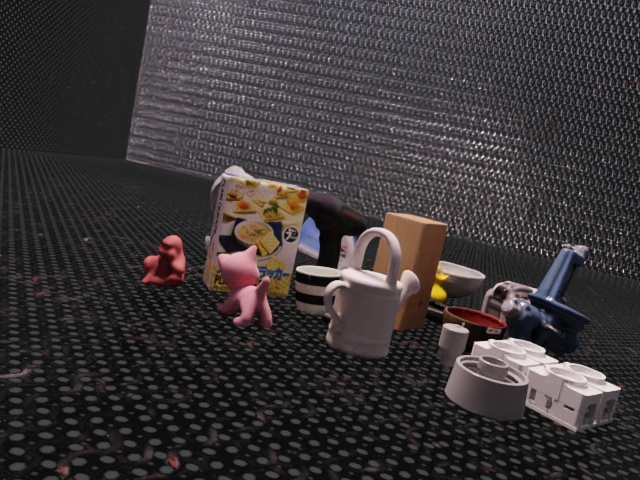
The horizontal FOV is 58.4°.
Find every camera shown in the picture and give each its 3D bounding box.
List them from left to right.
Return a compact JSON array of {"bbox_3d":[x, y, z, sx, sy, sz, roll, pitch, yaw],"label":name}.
[{"bbox_3d":[0.446,0.151,1.245,0.137,0.101,0.142,8,9,-24],"label":"camera"}]

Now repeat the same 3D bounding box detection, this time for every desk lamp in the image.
[{"bbox_3d":[-0.215,-0.069,1.382,0.118,0.213,0.203,10,9,-15],"label":"desk lamp"}]

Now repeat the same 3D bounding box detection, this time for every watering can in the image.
[{"bbox_3d":[0.082,0.076,0.896,0.100,0.194,0.173,17,9,29],"label":"watering can"}]

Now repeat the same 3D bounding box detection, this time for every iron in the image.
[{"bbox_3d":[0.038,-0.009,1.593,0.119,0.141,0.257,5,11,-40],"label":"iron"}]

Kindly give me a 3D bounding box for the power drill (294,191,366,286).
[{"bbox_3d":[0.011,0.004,1.231,0.075,0.208,0.230,18,10,35],"label":"power drill"}]

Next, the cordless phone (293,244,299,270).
[{"bbox_3d":[-0.094,-0.020,1.326,0.094,0.185,0.148,13,8,6],"label":"cordless phone"}]

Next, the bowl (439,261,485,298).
[{"bbox_3d":[0.335,0.107,1.476,0.167,0.075,0.167,12,8,-1],"label":"bowl"}]

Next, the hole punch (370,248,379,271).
[{"bbox_3d":[0.196,0.059,1.542,0.108,0.091,0.101,12,8,1],"label":"hole punch"}]

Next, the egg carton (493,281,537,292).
[{"bbox_3d":[0.486,0.149,1.425,0.107,0.069,0.151,17,10,31],"label":"egg carton"}]

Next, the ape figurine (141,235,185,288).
[{"bbox_3d":[-0.268,0.036,1.014,0.077,0.092,0.076,18,10,35],"label":"ape figurine"}]

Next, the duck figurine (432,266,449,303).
[{"bbox_3d":[0.263,0.098,1.394,0.104,0.086,0.078,15,9,19],"label":"duck figurine"}]

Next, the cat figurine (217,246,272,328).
[{"bbox_3d":[-0.120,0.068,0.925,0.067,0.118,0.127,5,11,-38],"label":"cat figurine"}]

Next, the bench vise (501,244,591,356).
[{"bbox_3d":[0.436,0.113,1.071,0.121,0.220,0.208,19,11,41],"label":"bench vise"}]

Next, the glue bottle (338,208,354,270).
[{"bbox_3d":[0.057,0.004,1.426,0.078,0.173,0.037,13,8,6],"label":"glue bottle"}]
